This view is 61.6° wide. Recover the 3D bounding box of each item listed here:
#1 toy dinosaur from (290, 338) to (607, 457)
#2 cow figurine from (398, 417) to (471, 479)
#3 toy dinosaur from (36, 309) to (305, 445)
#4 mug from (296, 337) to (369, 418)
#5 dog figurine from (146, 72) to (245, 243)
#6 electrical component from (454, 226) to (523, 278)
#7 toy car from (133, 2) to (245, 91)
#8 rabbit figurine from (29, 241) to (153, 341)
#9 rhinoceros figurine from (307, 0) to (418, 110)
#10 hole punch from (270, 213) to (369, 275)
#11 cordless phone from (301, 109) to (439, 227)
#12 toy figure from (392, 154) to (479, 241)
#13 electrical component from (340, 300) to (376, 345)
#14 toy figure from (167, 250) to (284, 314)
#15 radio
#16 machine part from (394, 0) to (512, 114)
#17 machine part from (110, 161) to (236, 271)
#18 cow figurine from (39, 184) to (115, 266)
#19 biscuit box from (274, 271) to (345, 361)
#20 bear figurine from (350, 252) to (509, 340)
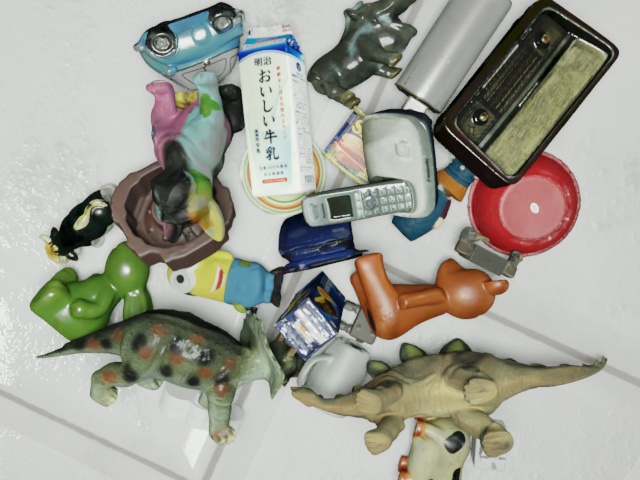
[{"bbox_3d":[0.194,0.202,0.752,0.472,0.198,0.105,-1,101,1],"label":"toy dinosaur"},{"bbox_3d":[0.188,0.372,0.846,0.127,0.085,0.194,15,101,10],"label":"cow figurine"},{"bbox_3d":[-0.203,0.165,0.787,0.405,0.131,0.192,17,103,-9],"label":"toy dinosaur"},{"bbox_3d":[0.020,0.203,0.832,0.109,0.081,0.107,27,93,-28],"label":"mug"},{"bbox_3d":[-0.167,-0.106,0.739,0.109,0.191,0.219,-1,93,13],"label":"dog figurine"},{"bbox_3d":[0.244,0.020,0.777,0.102,0.078,0.045,27,98,2],"label":"electrical component"},{"bbox_3d":[-0.176,-0.271,0.773,0.162,0.109,0.102,-18,120,-1],"label":"toy car"},{"bbox_3d":[-0.333,0.083,0.843,0.170,0.121,0.159,-42,97,-3],"label":"rabbit figurine"},{"bbox_3d":[0.066,-0.273,0.755,0.190,0.073,0.112,-43,82,14],"label":"rhinoceros figurine"},{"bbox_3d":[-0.002,-0.002,0.789,0.142,0.116,0.092,-11,91,8],"label":"hole punch"},{"bbox_3d":[0.059,-0.092,0.713,0.184,0.089,0.146,-11,119,2],"label":"cordless phone"},{"bbox_3d":[0.172,-0.066,0.782,0.064,0.058,0.154,44,97,-12],"label":"toy figure"},{"bbox_3d":[0.075,0.133,0.846,0.094,0.021,0.063,22,102,2],"label":"electrical component"},{"bbox_3d":[-0.147,0.064,0.831,0.180,0.089,0.082,12,60,-4],"label":"toy figure"},{"bbox_3d":[0.266,-0.193,0.716,0.131,0.073,0.229,39,87,-1],"label":"radio"},{"bbox_3d":[0.180,-0.264,0.735,0.079,0.079,0.243,34,103,0],"label":"machine part"},{"bbox_3d":[-0.213,-0.041,0.795,0.179,0.056,0.179,0,67,1],"label":"machine part"},{"bbox_3d":[-0.375,-0.012,0.837,0.167,0.098,0.068,-39,100,11],"label":"cow figurine"},{"bbox_3d":[-0.008,0.099,0.757,0.059,0.202,0.063,-40,92,8],"label":"biscuit box"},{"bbox_3d":[0.157,0.067,0.780,0.196,0.120,0.132,-20,72,-5],"label":"bear figurine"}]
